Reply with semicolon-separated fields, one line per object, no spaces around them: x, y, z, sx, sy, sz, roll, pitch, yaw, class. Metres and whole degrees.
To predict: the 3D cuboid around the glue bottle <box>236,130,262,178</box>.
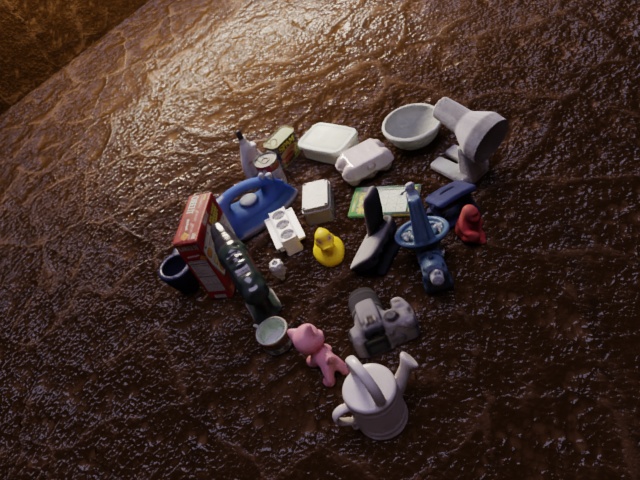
-0.205;-0.250;1.663;0.078;0.173;0.037;-35;45;-11;glue bottle

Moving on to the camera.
0.118;0.154;1.197;0.143;0.101;0.136;-22;44;1;camera

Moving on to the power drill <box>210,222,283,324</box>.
-0.166;0.086;1.302;0.076;0.209;0.228;-32;45;-9;power drill

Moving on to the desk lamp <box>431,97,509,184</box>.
0.353;-0.238;1.391;0.118;0.214;0.202;-39;46;-15;desk lamp

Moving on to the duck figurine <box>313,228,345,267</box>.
0.013;0.005;1.393;0.077;0.086;0.104;-24;44;0;duck figurine

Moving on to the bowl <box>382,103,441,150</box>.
0.259;-0.302;1.592;0.167;0.075;0.167;-12;45;12;bowl

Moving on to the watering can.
0.097;0.268;1.030;0.100;0.194;0.173;22;60;37;watering can

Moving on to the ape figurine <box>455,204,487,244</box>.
0.341;-0.041;1.296;0.075;0.092;0.078;18;57;34;ape figurine

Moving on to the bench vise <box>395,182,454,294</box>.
0.233;-0.008;1.218;0.121;0.220;0.206;-29;44;-5;bench vise

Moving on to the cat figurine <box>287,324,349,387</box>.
-0.007;0.222;1.172;0.067;0.118;0.127;-39;46;-15;cat figurine

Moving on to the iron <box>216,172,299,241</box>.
-0.186;-0.110;1.545;0.258;0.142;0.118;-35;45;-11;iron

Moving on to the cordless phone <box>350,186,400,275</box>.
0.111;-0.021;1.305;0.093;0.185;0.148;7;52;28;cordless phone

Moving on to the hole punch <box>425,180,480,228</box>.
0.309;-0.098;1.365;0.109;0.091;0.100;-29;44;-6;hole punch

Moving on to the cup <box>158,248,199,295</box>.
-0.351;0.084;1.462;0.091;0.095;0.117;-19;44;5;cup

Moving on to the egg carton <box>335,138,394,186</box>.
0.122;-0.213;1.568;0.150;0.070;0.107;-28;44;-5;egg carton
